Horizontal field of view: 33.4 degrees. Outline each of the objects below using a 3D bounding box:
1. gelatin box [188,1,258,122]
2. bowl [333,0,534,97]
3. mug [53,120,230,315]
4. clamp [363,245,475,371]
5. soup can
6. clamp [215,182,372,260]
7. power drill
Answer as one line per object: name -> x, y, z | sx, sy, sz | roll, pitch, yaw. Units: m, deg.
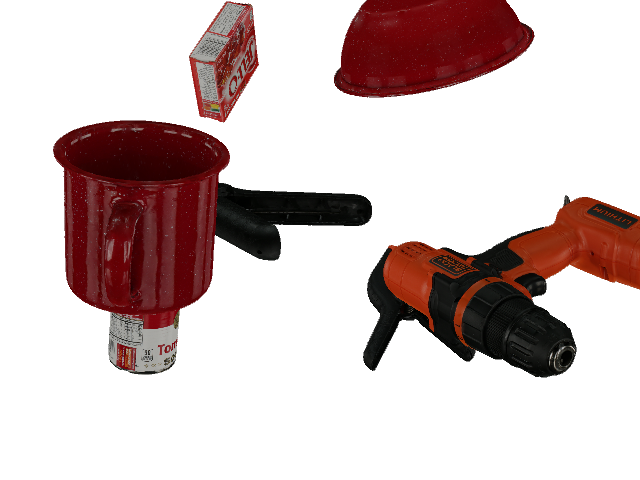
gelatin box -> -0.088, -0.167, 0.994 | 0.030, 0.089, 0.073 | 14, -39, 15
bowl -> 0.082, -0.168, 0.838 | 0.162, 0.055, 0.162 | -14, 24, 6
mug -> -0.098, -0.007, 0.574 | 0.093, 0.081, 0.117 | 4, 26, -4
clamp -> 0.106, 0.075, 1.182 | 0.120, 0.171, 0.039 | 5, -43, -5
soup can -> -0.171, 0.071, 1.038 | 0.068, 0.102, 0.068 | 6, 21, -3
clamp -> -0.082, -0.023, 0.817 | 0.210, 0.036, 0.164 | 8, 13, 19
power drill -> 0.165, 0.028, 0.775 | 0.187, 0.057, 0.185 | -15, 27, -27
